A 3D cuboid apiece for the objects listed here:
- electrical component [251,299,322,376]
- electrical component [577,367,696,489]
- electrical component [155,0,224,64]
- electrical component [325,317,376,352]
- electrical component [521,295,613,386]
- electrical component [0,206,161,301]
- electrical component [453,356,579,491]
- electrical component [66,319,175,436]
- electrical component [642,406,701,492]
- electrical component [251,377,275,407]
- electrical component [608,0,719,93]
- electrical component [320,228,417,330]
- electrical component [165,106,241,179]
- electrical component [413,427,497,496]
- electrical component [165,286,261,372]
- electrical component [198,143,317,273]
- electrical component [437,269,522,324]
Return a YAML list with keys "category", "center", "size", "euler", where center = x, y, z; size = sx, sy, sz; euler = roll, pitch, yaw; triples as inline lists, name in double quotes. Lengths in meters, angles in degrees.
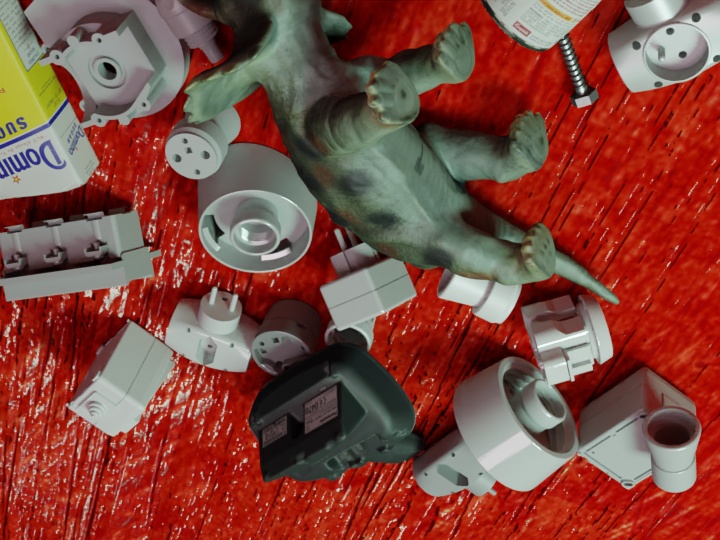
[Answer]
- category: "electrical component"
  center: [-0.063, 0.059, 0.943]
  size: [0.055, 0.047, 0.055]
  euler: [8, 130, 9]
- category: "electrical component"
  center: [0.231, 0.135, 0.916]
  size: [0.062, 0.061, 0.096]
  euler: [35, 129, -14]
- category: "electrical component"
  center: [-0.119, -0.177, 0.774]
  size: [0.035, 0.035, 0.061]
  euler: [-16, 125, 26]
- category: "electrical component"
  center: [-0.006, 0.046, 0.918]
  size: [0.040, 0.046, 0.040]
  euler: [8, 130, 9]
- category: "electrical component"
  center: [0.167, 0.053, 0.862]
  size: [0.057, 0.078, 0.058]
  euler: [-16, 126, 4]
- category: "electrical component"
  center: [-0.245, -0.014, 0.917]
  size: [0.121, 0.079, 0.063]
  euler: [-7, 97, 20]
- category: "electrical component"
  center: [0.138, 0.124, 0.906]
  size: [0.108, 0.108, 0.060]
  euler: [39, 122, -17]
- category: "electrical component"
  center: [-0.220, 0.106, 0.992]
  size: [0.061, 0.096, 0.062]
  euler: [38, 128, -16]
- category: "electrical component"
  center: [0.248, 0.145, 0.851]
  size: [0.044, 0.044, 0.065]
  euler: [-2, 132, 17]
- category: "electrical component"
  center: [-0.072, 0.117, 0.998]
  size: [0.040, 0.040, 0.078]
  euler: [27, 130, -8]
- category: "electrical component"
  center: [0.196, -0.164, 0.692]
  size: [0.077, 0.044, 0.079]
  euler: [-22, 120, 30]
- category: "electrical component"
  center: [0.000, 0.000, 0.872]
  size: [0.047, 0.066, 0.076]
  euler: [-23, 90, 29]
- category: "electrical component"
  center: [-0.120, -0.101, 0.822]
  size: [0.045, 0.055, 0.045]
  euler: [8, 130, 9]
- category: "electrical component"
  center: [0.103, 0.184, 1.003]
  size: [0.079, 0.043, 0.077]
  euler: [36, 128, -14]
- category: "electrical component"
  center: [-0.126, 0.046, 0.952]
  size: [0.077, 0.043, 0.079]
  euler: [20, 131, -1]
- category: "electrical component"
  center: [-0.084, -0.048, 0.867]
  size: [0.099, 0.064, 0.099]
  euler: [0, 135, 0]
- category: "electrical component"
  center: [0.096, 0.013, 0.864]
  size: [0.055, 0.045, 0.045]
  euler: [26, 130, -7]
